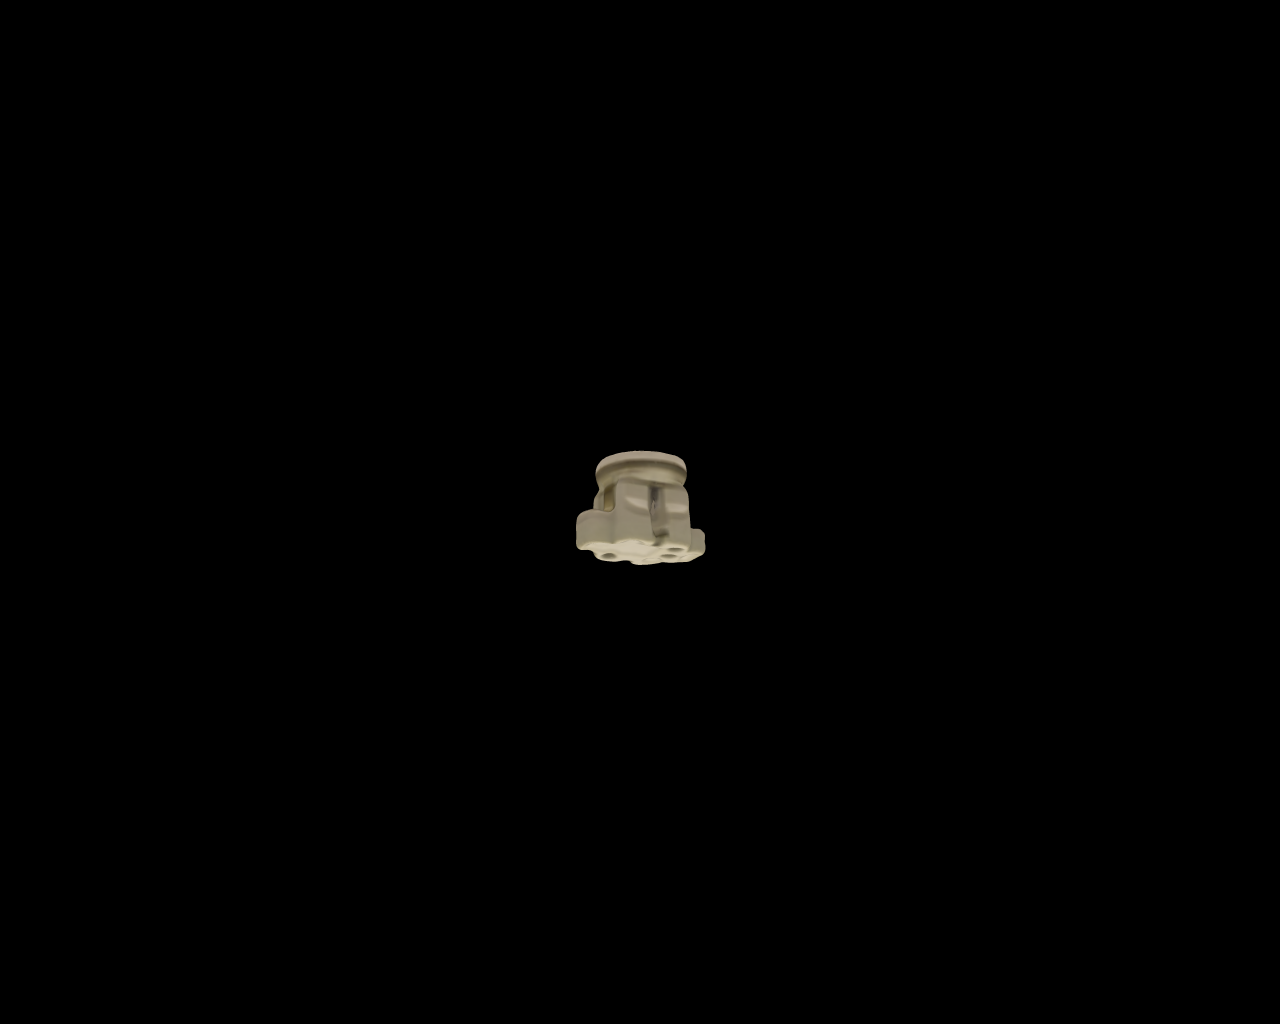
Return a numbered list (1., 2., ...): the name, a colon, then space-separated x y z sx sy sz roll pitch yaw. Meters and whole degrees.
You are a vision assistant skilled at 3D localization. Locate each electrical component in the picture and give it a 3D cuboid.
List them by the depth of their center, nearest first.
1. electrical component: 0.001 -0.003 0.650 0.078 0.057 0.058 8 -19 -24
